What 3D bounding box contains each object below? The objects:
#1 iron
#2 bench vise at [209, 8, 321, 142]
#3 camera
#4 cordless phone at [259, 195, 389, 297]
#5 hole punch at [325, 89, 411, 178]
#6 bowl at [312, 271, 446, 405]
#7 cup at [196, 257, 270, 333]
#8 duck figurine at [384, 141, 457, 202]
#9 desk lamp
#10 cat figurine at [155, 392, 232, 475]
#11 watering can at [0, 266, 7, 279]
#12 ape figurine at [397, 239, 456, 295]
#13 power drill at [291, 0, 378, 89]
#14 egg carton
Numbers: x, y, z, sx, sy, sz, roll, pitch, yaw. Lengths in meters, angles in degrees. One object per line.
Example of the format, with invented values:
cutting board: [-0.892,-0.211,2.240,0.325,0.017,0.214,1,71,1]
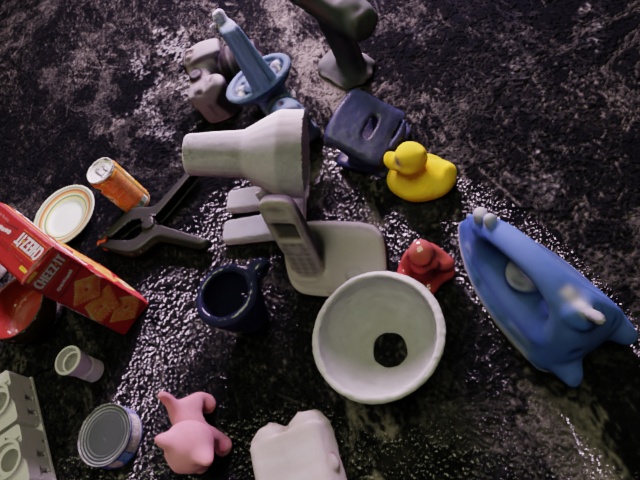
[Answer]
iron: [0.237,0.034,0.667,0.118,0.142,0.257,-37,56,-1]
bench vise: [-0.080,-0.257,0.904,0.206,0.220,0.121,32,77,32]
camera: [-0.172,-0.309,1.040,0.136,0.101,0.143,-17,58,12]
cordless phone: [0.007,0.003,0.748,0.147,0.185,0.094,-2,62,21]
hole punch: [0.075,-0.164,0.870,0.100,0.091,0.109,19,71,29]
bowl: [0.079,0.129,0.717,0.167,0.075,0.167,-9,60,16]
cup: [-0.103,0.082,0.801,0.118,0.095,0.091,-46,57,-7]
duck figurine: [0.139,-0.105,0.816,0.104,0.086,0.077,6,65,24]
desk lamp: [-0.086,-0.086,0.816,0.202,0.214,0.118,-8,60,17]
cat figurine: [-0.168,0.245,0.723,0.067,0.118,0.127,-37,56,-1]
watering can: [-0.653,-0.001,1.001,0.172,0.194,0.101,32,77,32]
ape figurine: [0.133,0.031,0.739,0.077,0.092,0.076,-7,61,18]
power drill: [0.010,-0.354,0.929,0.076,0.209,0.228,-47,57,-7]
egg carton: [-0.021,0.282,0.674,0.107,0.070,0.150,-24,57,7]
